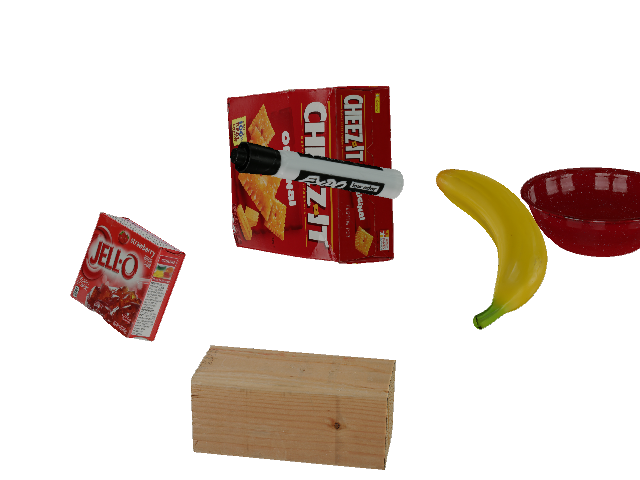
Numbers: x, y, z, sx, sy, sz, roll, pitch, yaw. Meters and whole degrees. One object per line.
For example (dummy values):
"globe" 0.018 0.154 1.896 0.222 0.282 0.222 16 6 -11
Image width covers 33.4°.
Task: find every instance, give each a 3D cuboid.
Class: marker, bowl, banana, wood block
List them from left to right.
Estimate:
"wood block" -0.027 0.178 1.146 0.206 0.091 0.090 4 20 8
"marker" -0.001 -0.043 0.652 0.120 0.020 0.020 8 -5 -35
"banana" 0.140 -0.007 0.857 0.069 0.037 0.198 -6 36 0
"bowl" 0.289 -0.026 1.107 0.162 0.055 0.162 -2 23 1

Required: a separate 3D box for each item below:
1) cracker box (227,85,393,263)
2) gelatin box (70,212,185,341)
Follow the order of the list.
"cracker box" -0.016 -0.067 1.063 0.072 0.164 0.214 -6 7 -31
"gelatin box" -0.150 0.027 0.823 0.030 0.073 0.089 15 9 -46
